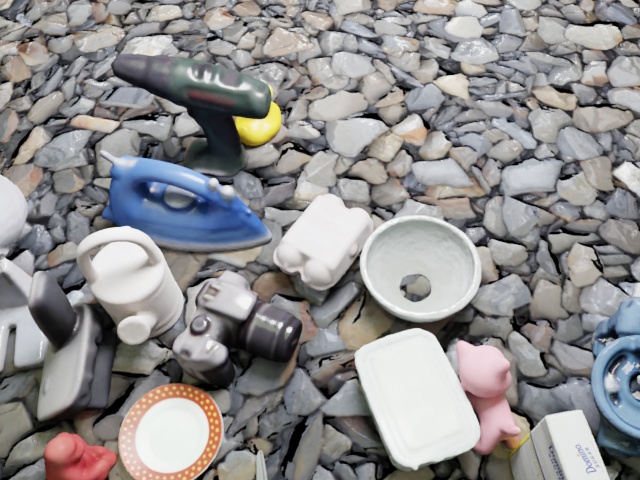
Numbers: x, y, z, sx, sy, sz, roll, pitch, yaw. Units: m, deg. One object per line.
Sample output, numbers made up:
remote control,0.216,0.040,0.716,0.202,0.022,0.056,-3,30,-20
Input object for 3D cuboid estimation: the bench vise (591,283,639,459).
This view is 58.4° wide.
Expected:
bench vise,0.380,0.132,0.675,0.121,0.220,0.207,-1,58,0

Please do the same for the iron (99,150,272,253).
iron,-0.200,-0.065,0.851,0.258,0.141,0.119,11,59,8

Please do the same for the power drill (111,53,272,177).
power drill,-0.187,-0.194,0.893,0.229,0.208,0.075,4,58,4

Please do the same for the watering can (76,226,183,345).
watering can,-0.245,0.052,0.747,0.101,0.194,0.172,-34,63,-19

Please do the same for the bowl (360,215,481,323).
bowl,0.139,0.051,0.814,0.167,0.075,0.167,0,58,1

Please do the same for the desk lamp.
desk lamp,-0.434,0.042,0.744,0.118,0.214,0.203,-10,58,-5

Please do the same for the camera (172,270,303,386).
camera,-0.102,0.121,0.757,0.136,0.101,0.143,20,60,13

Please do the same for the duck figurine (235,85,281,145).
duck figurine,-0.109,-0.221,0.982,0.077,0.086,0.105,22,61,14

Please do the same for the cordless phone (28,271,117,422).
cordless phone,-0.326,0.132,0.703,0.094,0.185,0.147,-7,58,-4

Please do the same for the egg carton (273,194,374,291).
egg carton,0.008,0.003,0.849,0.107,0.069,0.150,28,62,17

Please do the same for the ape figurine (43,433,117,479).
ape figurine,-0.294,0.259,0.678,0.076,0.092,0.077,-33,63,-18

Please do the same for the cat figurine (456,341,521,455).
cat figurine,0.209,0.187,0.703,0.067,0.118,0.127,-14,59,-8
